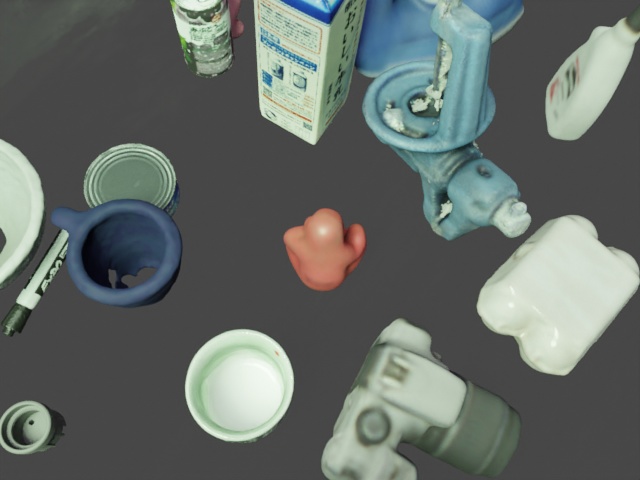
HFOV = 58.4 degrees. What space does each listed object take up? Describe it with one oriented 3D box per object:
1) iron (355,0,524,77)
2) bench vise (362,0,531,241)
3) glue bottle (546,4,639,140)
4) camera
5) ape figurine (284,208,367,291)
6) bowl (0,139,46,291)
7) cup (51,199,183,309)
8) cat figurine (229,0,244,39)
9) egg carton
[{"bbox_3d":[0.128,-0.272,0.616,0.258,0.141,0.118,-15,71,-11],"label":"iron"},{"bbox_3d":[0.130,-0.110,0.511,0.207,0.220,0.122,39,71,10],"label":"bench vise"},{"bbox_3d":[0.279,-0.175,0.574,0.037,0.173,0.078,4,68,-3],"label":"glue bottle"},{"bbox_3d":[0.088,0.152,0.469,0.136,0.101,0.143,26,69,5],"label":"camera"},{"bbox_3d":[0.005,0.002,0.525,0.078,0.092,0.076,16,68,1],"label":"ape figurine"},{"bbox_3d":[-0.320,-0.009,0.510,0.167,0.075,0.167,2,69,-4],"label":"bowl"},{"bbox_3d":[-0.173,0.017,0.502,0.117,0.095,0.092,27,69,6],"label":"cup"},{"bbox_3d":[-0.089,-0.307,0.624,0.067,0.118,0.128,30,69,7],"label":"cat figurine"},{"bbox_3d":[0.223,0.047,0.538,0.107,0.069,0.150,43,71,12],"label":"egg carton"}]
